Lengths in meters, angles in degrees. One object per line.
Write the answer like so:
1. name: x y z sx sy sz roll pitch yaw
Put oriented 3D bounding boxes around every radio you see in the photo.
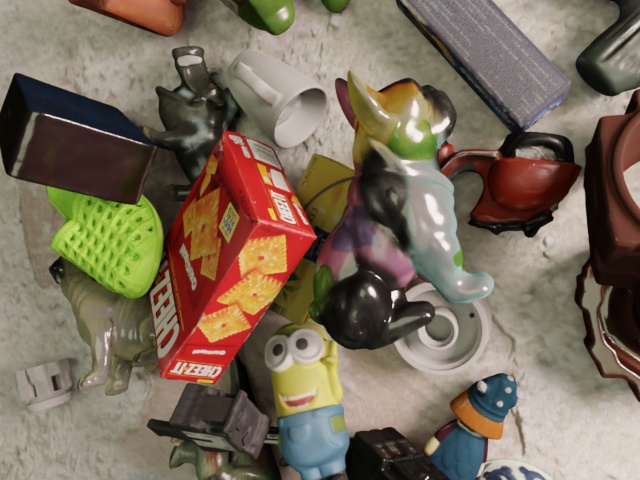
1. radio: -0.276 -0.117 0.601 0.230 0.131 0.073 39 109 50

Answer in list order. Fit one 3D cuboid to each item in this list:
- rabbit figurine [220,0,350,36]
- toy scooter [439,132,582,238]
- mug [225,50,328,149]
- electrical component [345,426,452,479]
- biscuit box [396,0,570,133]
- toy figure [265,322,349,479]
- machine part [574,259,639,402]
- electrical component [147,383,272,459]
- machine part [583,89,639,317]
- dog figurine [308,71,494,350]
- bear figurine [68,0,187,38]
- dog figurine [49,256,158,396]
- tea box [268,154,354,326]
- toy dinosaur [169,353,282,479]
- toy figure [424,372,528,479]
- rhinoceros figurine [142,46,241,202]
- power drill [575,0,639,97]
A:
1. rabbit figurine: -0.033 -0.318 0.574 0.159 0.121 0.170 40 88 8
2. toy scooter: 0.161 -0.044 0.547 0.184 0.075 0.135 7 95 20
3. mug: -0.062 -0.165 0.597 0.107 0.109 0.080 43 108 24
4. electrical component: 0.068 0.270 0.570 0.134 0.058 0.114 24 102 55
5. biscuit box: 0.160 -0.200 0.547 0.063 0.059 0.203 -41 81 14
6. toy figure: -0.015 0.179 0.589 0.082 0.089 0.180 -10 76 -15
7. machine part: 0.335 0.068 0.510 0.180 0.056 0.179 0 92 17
8. electrical component: -0.120 0.190 0.568 0.119 0.048 0.074 -4 136 30
9. machine part: 0.334 -0.035 0.442 0.202 0.087 0.201 2 60 16
10. dog figurine: 0.047 -0.035 0.475 0.192 0.108 0.219 -26 102 2
11. bear figurine: -0.188 -0.341 0.612 0.120 0.132 0.195 32 109 37
12. dog figurine: -0.234 0.075 0.670 0.172 0.121 0.190 -15 69 -14
13. tea box: -0.001 -0.002 0.587 0.068 0.098 0.169 28 99 13
14. toy dinosaur: -0.113 0.332 0.634 0.192 0.131 0.404 24 89 -2
15. toy figure: 0.157 0.203 0.570 0.058 0.064 0.154 37 101 53
16. rhinoceros figurine: -0.144 -0.132 0.636 0.112 0.073 0.190 -15 89 18
17. power drill: 0.308 -0.266 0.495 0.207 0.086 0.232 46 107 2
